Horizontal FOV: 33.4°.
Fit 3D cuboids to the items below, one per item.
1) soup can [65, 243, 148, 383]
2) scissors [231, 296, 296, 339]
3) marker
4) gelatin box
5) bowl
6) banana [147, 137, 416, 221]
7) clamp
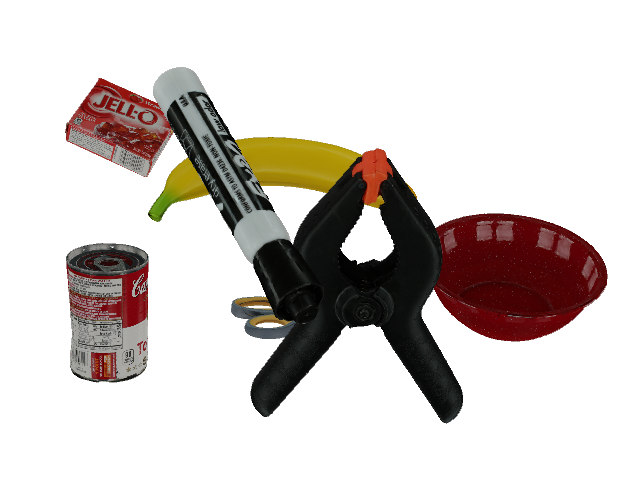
[{"bbox_3d":[-0.180,0.061,0.906,0.068,0.102,0.068,3,19,-1],"label":"soup can"},{"bbox_3d":[-0.001,0.088,1.190,0.201,0.016,0.096,4,22,0],"label":"scissors"},{"bbox_3d":[-0.031,-0.018,0.384,0.020,0.121,0.020,-21,-35,-16],"label":"marker"},{"bbox_3d":[-0.192,-0.111,1.038,0.089,0.073,0.030,25,-41,-2],"label":"gelatin box"},{"bbox_3d":[0.165,0.039,0.934,0.162,0.055,0.162,2,33,-1],"label":"bowl"},{"bbox_3d":[-0.029,-0.047,0.801,0.197,0.069,0.037,-3,-23,-2],"label":"banana"},{"bbox_3d":[0.014,0.034,0.577,0.120,0.171,0.039,-8,29,-1],"label":"clamp"}]
